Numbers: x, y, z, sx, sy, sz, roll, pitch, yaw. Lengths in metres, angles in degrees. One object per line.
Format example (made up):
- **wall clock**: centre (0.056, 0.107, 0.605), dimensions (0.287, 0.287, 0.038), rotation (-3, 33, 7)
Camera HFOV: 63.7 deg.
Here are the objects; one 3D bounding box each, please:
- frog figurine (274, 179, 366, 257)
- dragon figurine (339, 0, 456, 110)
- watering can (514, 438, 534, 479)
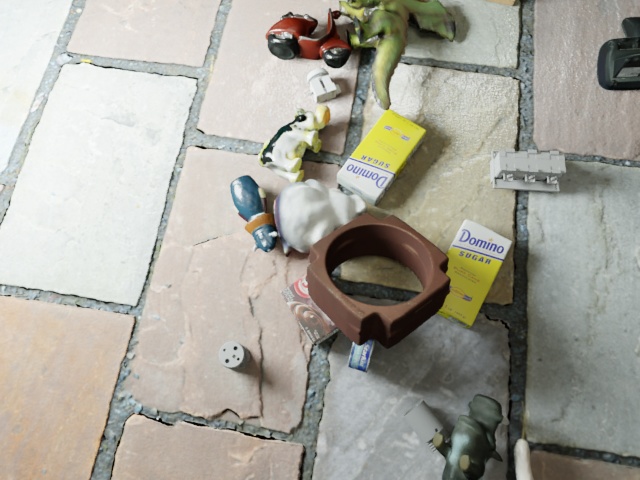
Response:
- **frog figurine**: centre (0.003, -0.046, 0.923), dimensions (0.159, 0.141, 0.120), rotation (-10, -39, 10)
- **dragon figurine**: centre (0.175, -0.452, 1.078), dimensions (0.243, 0.416, 0.120), rotation (-11, -19, -11)
- **watering can**: centre (0.322, 0.490, 0.723), dimensions (0.225, 0.352, 0.102), rotation (22, -17, 8)
